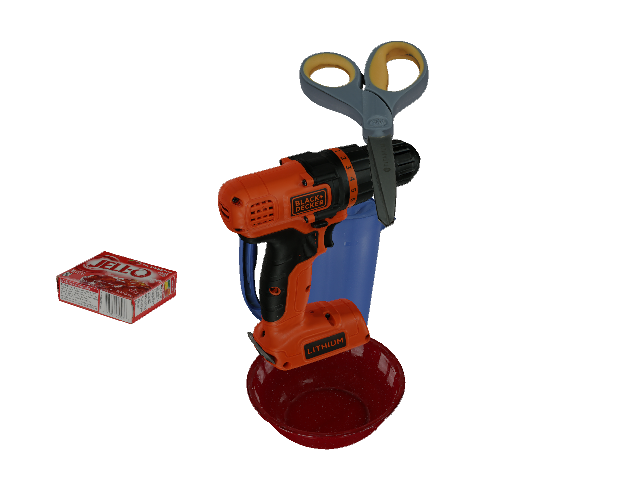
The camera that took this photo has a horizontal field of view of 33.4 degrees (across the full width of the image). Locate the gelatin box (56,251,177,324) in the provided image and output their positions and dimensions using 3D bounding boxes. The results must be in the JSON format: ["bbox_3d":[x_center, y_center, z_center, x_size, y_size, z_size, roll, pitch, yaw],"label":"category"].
[{"bbox_3d":[-0.193,0.042,1.013,0.089,0.030,0.073,15,25,24],"label":"gelatin box"}]

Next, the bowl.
[{"bbox_3d":[0.006,0.162,1.095,0.162,0.055,0.162,-2,35,1],"label":"bowl"}]

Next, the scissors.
[{"bbox_3d":[0.019,-0.075,0.675,0.096,0.016,0.201,6,39,14],"label":"scissors"}]

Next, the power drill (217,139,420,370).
[{"bbox_3d":[0.003,0.009,0.923,0.184,0.188,0.057,-15,32,-22],"label":"power drill"}]

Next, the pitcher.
[{"bbox_3d":[-0.008,0.062,1.304,0.149,0.243,0.144,14,21,27],"label":"pitcher"}]
